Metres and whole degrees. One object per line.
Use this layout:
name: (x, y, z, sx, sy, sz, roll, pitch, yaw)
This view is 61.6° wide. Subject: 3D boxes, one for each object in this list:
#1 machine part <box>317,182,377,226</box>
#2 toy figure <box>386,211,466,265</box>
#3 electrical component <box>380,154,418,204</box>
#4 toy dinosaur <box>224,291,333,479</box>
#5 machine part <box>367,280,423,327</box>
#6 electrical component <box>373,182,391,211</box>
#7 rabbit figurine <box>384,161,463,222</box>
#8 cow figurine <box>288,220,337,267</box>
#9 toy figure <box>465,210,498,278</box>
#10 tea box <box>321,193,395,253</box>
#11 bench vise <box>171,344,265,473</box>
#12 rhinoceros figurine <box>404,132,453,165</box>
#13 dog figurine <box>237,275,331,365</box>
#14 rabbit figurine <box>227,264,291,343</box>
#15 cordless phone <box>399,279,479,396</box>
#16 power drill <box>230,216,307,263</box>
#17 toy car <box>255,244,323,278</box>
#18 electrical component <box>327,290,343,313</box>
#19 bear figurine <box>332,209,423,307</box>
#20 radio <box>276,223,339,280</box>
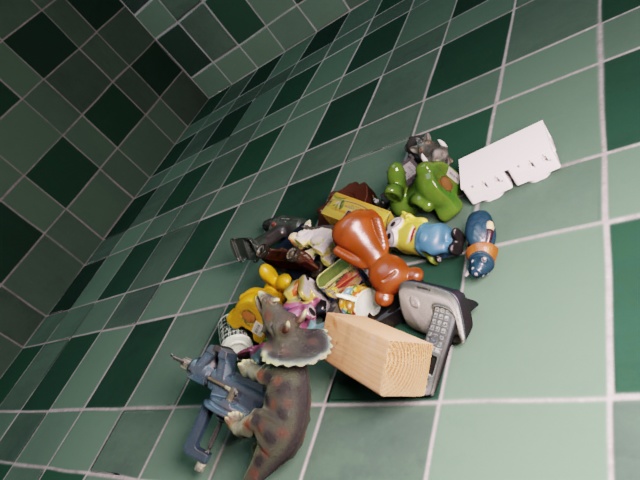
machine part: (0.070, -0.078, 1.414, 0.179, 0.056, 0.179, -29, 33, 21)
toy figure: (0.213, 0.002, 1.106, 0.180, 0.089, 0.082, 9, 54, 45)
electrical component: (0.194, -0.140, 1.285, 0.119, 0.047, 0.075, -33, 59, 5)
toy dinosaur: (-0.073, 0.300, 0.958, 0.192, 0.131, 0.404, -16, 67, 56)
machine part: (0.157, 0.129, 1.049, 0.139, 0.039, 0.084, -40, 37, 2)
electrical component: (0.177, -0.107, 1.329, 0.102, 0.045, 0.078, -42, 27, 2)
rabbit figurine: (0.212, -0.095, 1.190, 0.170, 0.159, 0.121, -33, 36, 48)
cow figurine: (-0.004, -0.005, 1.250, 0.098, 0.068, 0.168, -45, 34, -16)
toy figure: (0.302, 0.011, 1.005, 0.058, 0.064, 0.154, 6, 50, 6)
tea box: (0.097, -0.038, 1.240, 0.170, 0.098, 0.068, 26, 71, 39)
bench vise: (-0.217, 0.342, 1.093, 0.129, 0.224, 0.240, 74, -142, -79)
rhinoceros figurine: (0.264, -0.211, 1.296, 0.073, 0.112, 0.190, -37, 21, 5)
dog figurine: (-0.080, 0.200, 1.175, 0.219, 0.108, 0.192, -36, 33, 17)
rabbit figurine: (-0.128, 0.136, 1.287, 0.122, 0.162, 0.173, 24, 27, 17)
cordless phone: (0.183, 0.168, 0.935, 0.147, 0.088, 0.184, 10, 77, 55)
power drill: (-0.150, -0.008, 1.523, 0.207, 0.085, 0.232, -24, 16, -40)
toy car: (-0.070, 0.042, 1.237, 0.202, 0.089, 0.053, 1, 59, 55)
electrical component: (0.043, 0.154, 1.122, 0.021, 0.063, 0.094, -10, 36, 45)
bear figurine: (0.114, 0.032, 1.079, 0.120, 0.196, 0.132, -43, -14, 8)
radio: (-0.027, 0.048, 1.349, 0.131, 0.073, 0.230, -45, 30, -5)
